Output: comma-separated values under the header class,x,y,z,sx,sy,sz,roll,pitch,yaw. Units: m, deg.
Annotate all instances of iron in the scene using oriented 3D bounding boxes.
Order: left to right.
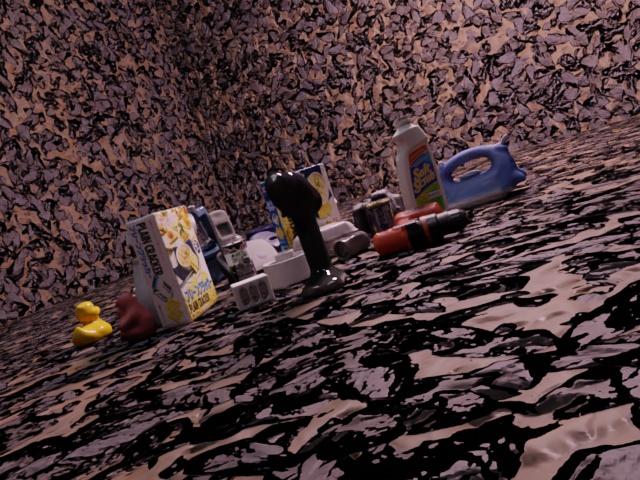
class,x,y,z,sx,sy,sz,roll,pitch,yaw
iron,0.359,-0.154,1.389,0.257,0.141,0.119,-16,6,22

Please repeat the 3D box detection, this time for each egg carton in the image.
class,x,y,z,sx,sy,sz,roll,pitch,yaw
egg carton,0.012,0.005,1.340,0.151,0.069,0.107,-21,7,-28

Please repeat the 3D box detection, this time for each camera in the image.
class,x,y,z,sx,sy,sz,roll,pitch,yaw
camera,0.147,-0.073,1.496,0.143,0.101,0.137,-17,6,18

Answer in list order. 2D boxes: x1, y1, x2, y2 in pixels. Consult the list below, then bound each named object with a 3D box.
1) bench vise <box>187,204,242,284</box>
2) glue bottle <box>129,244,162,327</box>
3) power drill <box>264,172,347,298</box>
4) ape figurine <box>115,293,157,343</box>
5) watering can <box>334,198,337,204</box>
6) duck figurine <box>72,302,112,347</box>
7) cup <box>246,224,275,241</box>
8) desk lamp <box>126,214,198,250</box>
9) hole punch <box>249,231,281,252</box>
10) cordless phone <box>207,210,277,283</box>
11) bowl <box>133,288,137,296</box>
class,x,y,z,sx,sy,sz,roll,pitch,yaw
bench vise,-0.301,0.002,1.598,0.121,0.220,0.207,-17,6,10
glue bottle,-0.353,0.090,1.165,0.037,0.173,0.078,-18,6,4
power drill,-0.023,-0.016,0.957,0.075,0.208,0.230,-17,6,9
ape figurine,-0.350,0.142,1.066,0.076,0.092,0.078,-16,6,20
watering can,-0.034,-0.085,1.716,0.173,0.194,0.100,-20,6,-12
duck figurine,-0.504,0.178,1.243,0.077,0.086,0.105,-17,6,10
cup,-0.163,0.006,1.753,0.091,0.095,0.118,-13,8,40
desk lamp,-0.402,0.051,1.491,0.204,0.213,0.117,-22,7,-30
hole punch,-0.125,0.015,1.573,0.100,0.091,0.109,-15,7,29
cordless phone,-0.195,0.004,1.424,0.148,0.185,0.094,-23,8,-38
bowl,-0.347,0.120,1.351,0.167,0.075,0.167,-18,6,2
